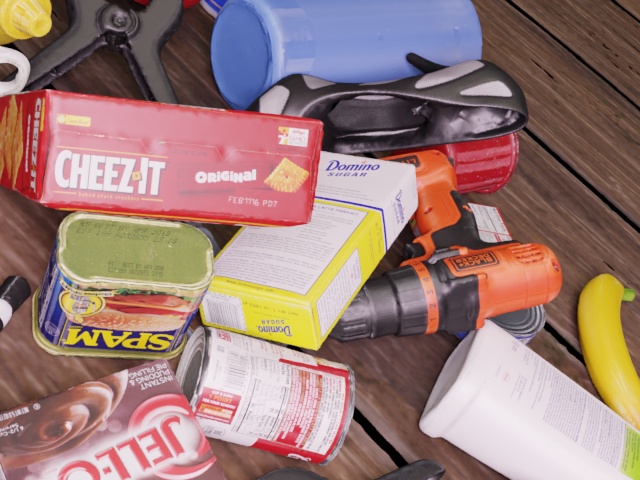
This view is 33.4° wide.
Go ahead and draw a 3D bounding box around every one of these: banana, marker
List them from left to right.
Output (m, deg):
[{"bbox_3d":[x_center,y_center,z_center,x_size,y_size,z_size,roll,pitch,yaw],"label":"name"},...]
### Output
[{"bbox_3d":[-0.208,0.061,0.645,0.020,0.020,0.121,29,37,-4],"label":"marker"},{"bbox_3d":[0.254,0.087,0.922,0.069,0.037,0.197,24,37,-6],"label":"banana"}]

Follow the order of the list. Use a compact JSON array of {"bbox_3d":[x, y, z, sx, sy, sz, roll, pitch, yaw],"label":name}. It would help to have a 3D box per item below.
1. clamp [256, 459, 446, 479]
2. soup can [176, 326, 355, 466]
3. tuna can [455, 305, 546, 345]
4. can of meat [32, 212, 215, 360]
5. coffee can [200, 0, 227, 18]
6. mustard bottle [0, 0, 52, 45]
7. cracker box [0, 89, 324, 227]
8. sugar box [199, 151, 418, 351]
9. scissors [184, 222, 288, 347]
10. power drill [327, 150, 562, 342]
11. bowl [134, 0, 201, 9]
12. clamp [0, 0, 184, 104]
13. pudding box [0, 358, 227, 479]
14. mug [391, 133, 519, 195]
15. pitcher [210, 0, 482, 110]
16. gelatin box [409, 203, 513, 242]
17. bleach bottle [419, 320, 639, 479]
[{"bbox_3d":[0.016,0.187,0.643,0.171,0.039,0.120,4,41,-23],"label":"clamp"},{"bbox_3d":[-0.037,0.099,0.680,0.102,0.069,0.068,18,39,-18],"label":"soup can"},{"bbox_3d":[0.141,0.055,0.881,0.086,0.034,0.086,19,39,-16],"label":"tuna can"},{"bbox_3d":[-0.124,0.030,0.673,0.102,0.084,0.057,6,52,-21],"label":"can of meat"},{"bbox_3d":[-0.051,-0.285,1.044,0.102,0.140,0.103,19,39,-16],"label":"coffee can"},{"bbox_3d":[-0.259,-0.202,0.810,0.058,0.096,0.192,-5,36,-47],"label":"mustard bottle"},{"bbox_3d":[-0.116,-0.054,0.693,0.164,0.072,0.214,3,6,-24],"label":"cracker box"},{"bbox_3d":[-0.005,0.001,0.759,0.093,0.048,0.176,11,37,26],"label":"sugar box"},{"bbox_3d":[-0.098,0.011,0.781,0.096,0.016,0.202,-17,58,-45],"label":"scissors"},{"bbox_3d":[0.068,0.005,0.827,0.184,0.057,0.188,-9,36,-12],"label":"power drill"},{"bbox_3d":[-0.165,-0.251,0.972,0.162,0.055,0.162,26,13,-7],"label":"bowl"},{"bbox_3d":[-0.170,-0.162,0.838,0.164,0.036,0.210,8,72,-17],"label":"clamp"},{"bbox_3d":[-0.120,0.125,0.596,0.113,0.039,0.090,-18,56,-25],"label":"pudding box"},{"bbox_3d":[0.118,-0.093,0.978,0.081,0.093,0.117,-13,92,-37],"label":"mug"},{"bbox_3d":[0.021,-0.188,0.992,0.242,0.145,0.149,-11,43,-38],"label":"pitcher"},{"bbox_3d":[0.127,0.000,0.939,0.089,0.030,0.073,9,41,-27],"label":"gelatin box"},{"bbox_3d":[0.199,0.165,0.776,0.251,0.068,0.102,35,37,1],"label":"bleach bottle"}]
